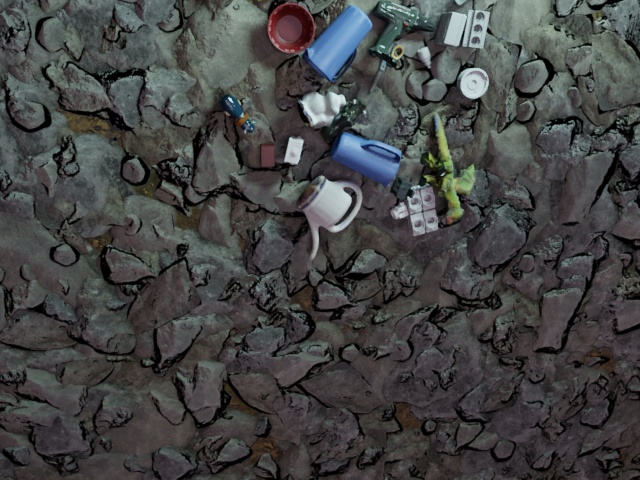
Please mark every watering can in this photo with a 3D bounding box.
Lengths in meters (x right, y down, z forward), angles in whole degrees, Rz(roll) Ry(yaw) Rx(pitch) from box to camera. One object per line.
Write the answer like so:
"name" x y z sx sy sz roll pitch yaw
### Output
"watering can" 0.006 -0.099 1.959 0.222 0.346 0.105 37 9 -19

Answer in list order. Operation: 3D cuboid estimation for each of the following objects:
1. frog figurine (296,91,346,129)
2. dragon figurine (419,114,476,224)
"frog figurine" 0.007 -0.471 1.824 0.160 0.139 0.120 -29 -20 -13
"dragon figurine" 0.512 -0.267 1.997 0.242 0.411 0.122 8 -2 -37
